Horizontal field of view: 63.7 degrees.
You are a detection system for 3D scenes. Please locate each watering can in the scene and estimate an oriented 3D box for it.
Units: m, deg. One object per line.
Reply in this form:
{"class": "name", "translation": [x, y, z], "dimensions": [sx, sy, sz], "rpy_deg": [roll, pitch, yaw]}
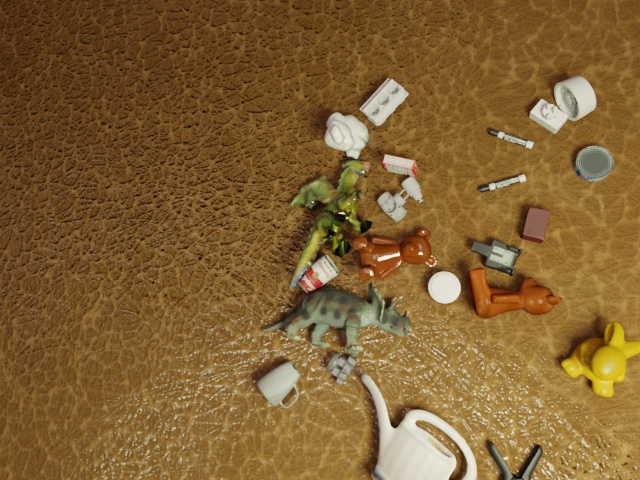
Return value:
{"class": "watering can", "translation": [0.202, 0.507, 1.256], "dimensions": [0.350, 0.224, 0.103], "rpy_deg": [33, -1, 19]}

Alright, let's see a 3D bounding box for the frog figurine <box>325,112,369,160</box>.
{"class": "frog figurine", "translation": [0.069, -0.305, 1.449], "dimensions": [0.122, 0.139, 0.158], "rpy_deg": [-34, -19, 6]}

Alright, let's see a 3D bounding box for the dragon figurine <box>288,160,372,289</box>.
{"class": "dragon figurine", "translation": [0.004, -0.073, 1.444], "dimensions": [0.246, 0.411, 0.120], "rpy_deg": [42, -5, 47]}
